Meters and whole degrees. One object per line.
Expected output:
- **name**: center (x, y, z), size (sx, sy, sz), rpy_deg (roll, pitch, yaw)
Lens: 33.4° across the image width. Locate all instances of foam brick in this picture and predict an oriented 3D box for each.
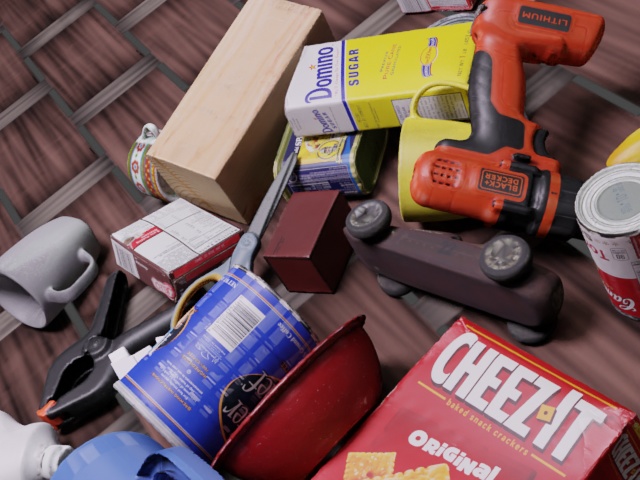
- **foam brick**: center (-0.006, 0.001, 0.954), size (0.053, 0.051, 0.078), rpy_deg (0, 52, 35)

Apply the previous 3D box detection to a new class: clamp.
- **clamp**: center (-0.190, 0.104, 0.989), size (0.120, 0.039, 0.171), rpy_deg (4, 54, 38)

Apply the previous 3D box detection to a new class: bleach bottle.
- **bleach bottle**: center (-0.323, 0.189, 0.979), size (0.251, 0.068, 0.102), rpy_deg (-2, 51, 29)

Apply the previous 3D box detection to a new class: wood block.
- **wood block**: center (-0.070, -0.133, 1.065), size (0.090, 0.090, 0.206), rpy_deg (21, 70, 28)

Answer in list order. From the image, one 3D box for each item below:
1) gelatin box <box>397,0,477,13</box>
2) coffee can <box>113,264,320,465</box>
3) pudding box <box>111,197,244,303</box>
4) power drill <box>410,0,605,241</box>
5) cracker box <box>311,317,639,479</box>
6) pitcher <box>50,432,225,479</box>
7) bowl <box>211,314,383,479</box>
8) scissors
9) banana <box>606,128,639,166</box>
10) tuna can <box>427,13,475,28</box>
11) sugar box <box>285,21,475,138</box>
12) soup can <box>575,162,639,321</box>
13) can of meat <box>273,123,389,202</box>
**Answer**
- **gelatin box**: center (0.134, -0.278, 1.141), size (0.089, 0.030, 0.073), rpy_deg (5, 54, 36)
- **coffee can**: center (-0.082, 0.104, 0.868), size (0.140, 0.102, 0.103), rpy_deg (-46, 42, -13)
- **pudding box**: center (-0.135, 0.007, 1.026), size (0.089, 0.039, 0.114), rpy_deg (-31, 38, -28)
- **power drill**: center (0.175, -0.093, 0.845), size (0.184, 0.057, 0.187), rpy_deg (13, 71, 1)
- **cracker box**: center (0.091, 0.172, 0.712), size (0.213, 0.072, 0.164), rpy_deg (-46, 42, -13)
- **pitcher**: center (-0.102, 0.224, 0.740), size (0.149, 0.145, 0.243), rpy_deg (-49, 39, -7)
- **bowl**: center (-0.005, 0.131, 0.786), size (0.055, 0.162, 0.162), rpy_deg (43, 78, 11)
- **scissors**: center (-0.055, 0.021, 0.959), size (0.096, 0.016, 0.201), rpy_deg (38, 86, 28)
- **banana**: center (0.324, -0.086, 0.829), size (0.198, 0.037, 0.069), rpy_deg (-1, 50, 32)
- **tuna can**: center (0.133, -0.182, 1.047), size (0.086, 0.033, 0.086), rpy_deg (-18, 44, 18)
- **sugar box**: center (0.060, -0.147, 0.978), size (0.176, 0.048, 0.093), rpy_deg (-2, 48, 22)
- **soup can**: center (0.227, 0.002, 0.761), size (0.069, 0.102, 0.068), rpy_deg (-18, 44, 18)
- **can of meat**: center (0.013, -0.086, 1.020), size (0.084, 0.057, 0.102), rpy_deg (-5, 50, 27)
